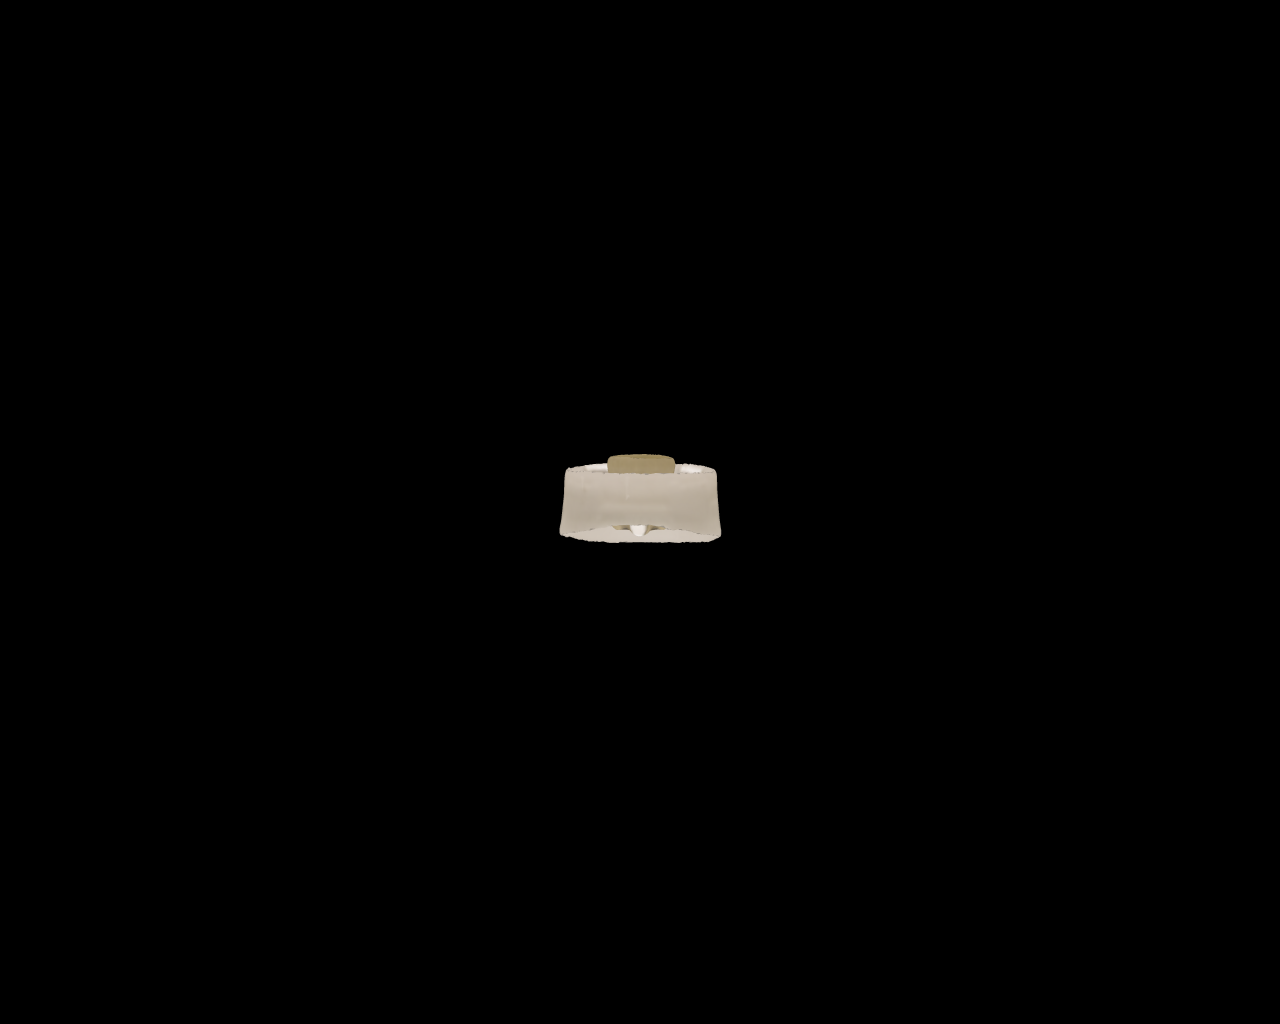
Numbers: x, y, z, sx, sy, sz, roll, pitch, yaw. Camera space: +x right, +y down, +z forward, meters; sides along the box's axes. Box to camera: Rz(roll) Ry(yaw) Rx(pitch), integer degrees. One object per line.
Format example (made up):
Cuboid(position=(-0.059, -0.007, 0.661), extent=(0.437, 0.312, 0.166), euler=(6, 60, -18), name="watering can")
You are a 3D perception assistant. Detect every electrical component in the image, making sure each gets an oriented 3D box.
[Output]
Cuboid(position=(0.001, -0.003, 0.650), extent=(0.099, 0.064, 0.099), euler=(0, 7, 0), name="electrical component")
